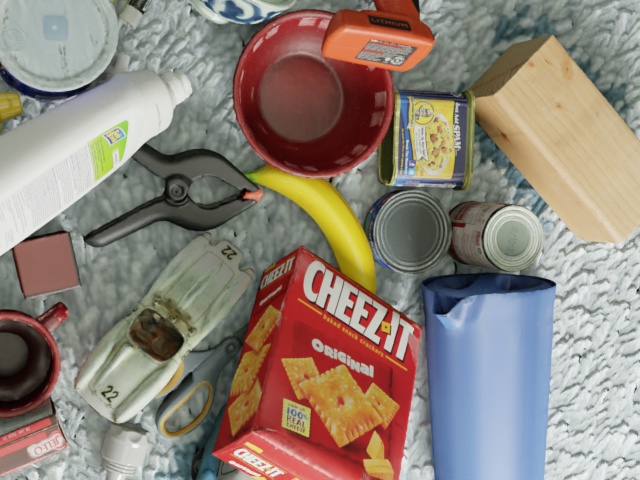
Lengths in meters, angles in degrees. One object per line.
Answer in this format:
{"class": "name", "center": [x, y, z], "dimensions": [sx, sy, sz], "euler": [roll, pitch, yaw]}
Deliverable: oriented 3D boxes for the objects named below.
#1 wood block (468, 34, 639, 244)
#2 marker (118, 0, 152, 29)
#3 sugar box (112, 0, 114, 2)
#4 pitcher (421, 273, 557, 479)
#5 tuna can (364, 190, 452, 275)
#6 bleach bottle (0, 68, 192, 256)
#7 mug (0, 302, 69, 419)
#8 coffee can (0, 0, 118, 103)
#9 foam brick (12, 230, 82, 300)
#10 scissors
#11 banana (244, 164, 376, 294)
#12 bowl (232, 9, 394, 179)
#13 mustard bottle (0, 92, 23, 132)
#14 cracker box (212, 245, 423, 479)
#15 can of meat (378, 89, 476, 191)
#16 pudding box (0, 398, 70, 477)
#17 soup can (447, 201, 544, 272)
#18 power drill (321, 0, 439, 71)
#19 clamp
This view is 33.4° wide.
{"class": "wood block", "center": [0.254, -0.101, 1.101], "dimensions": [0.090, 0.091, 0.206], "euler": [-46, 104, -9]}
{"class": "marker", "center": [-0.152, -0.256, 1.012], "dimensions": [0.020, 0.020, 0.121], "euler": [32, 84, -15]}
{"class": "sugar box", "center": [-0.204, -0.313, 0.980], "dimensions": [0.093, 0.048, 0.176], "euler": [21, 89, -16]}
{"class": "pitcher", "center": [0.177, 0.154, 1.083], "dimensions": [0.149, 0.145, 0.243], "euler": [-2, 97, -4]}
{"class": "tuna can", "center": [0.089, -0.009, 1.087], "dimensions": [0.086, 0.034, 0.086], "euler": [-1, 94, -18]}
{"class": "bleach bottle", "center": [-0.217, -0.073, 0.922], "dimensions": [0.250, 0.103, 0.068], "euler": [-36, 70, -26]}
{"class": "mug", "center": [-0.275, 0.098, 0.963], "dimensions": [0.117, 0.082, 0.093], "euler": [-45, 104, -9]}
{"class": "coffee can", "center": [-0.234, -0.176, 0.929], "dimensions": [0.102, 0.140, 0.103], "euler": [-1, 93, -16]}
{"class": "foam brick", "center": [-0.249, 0.021, 0.969], "dimensions": [0.053, 0.078, 0.051], "euler": [-14, 96, -17]}
{"class": "scissors", "center": [-0.108, 0.100, 1.046], "dimensions": [0.096, 0.016, 0.201], "euler": [36, 83, -15]}
{"class": "banana", "center": [0.004, -0.012, 1.065], "dimensions": [0.070, 0.037, 0.197], "euler": [-38, 101, 18]}
{"class": "bowl", "center": [-0.012, -0.140, 1.040], "dimensions": [0.162, 0.055, 0.162], "euler": [-1, 93, -16]}
{"class": "mustard bottle", "center": [-0.343, -0.093, 0.881], "dimensions": [0.191, 0.058, 0.096], "euler": [-14, 96, -15]}
{"class": "cracker box", "center": [0.006, 0.135, 0.987], "dimensions": [0.164, 0.072, 0.213], "euler": [35, 45, -22]}
{"class": "can of meat", "center": [0.106, -0.101, 1.077], "dimensions": [0.083, 0.057, 0.102], "euler": [1, 92, -14]}
{"class": "pudding box", "center": [-0.273, 0.180, 0.952], "dimensions": [0.090, 0.114, 0.039], "euler": [-20, 96, -14]}
{"class": "soup can", "center": [0.173, -0.005, 1.077], "dimensions": [0.068, 0.102, 0.068], "euler": [-1, 94, -16]}
{"class": "power drill", "center": [0.034, -0.260, 1.010], "dimensions": [0.184, 0.057, 0.187], "euler": [6, 66, -22]}
{"class": "clamp", "center": [-0.144, -0.040, 1.011], "dimensions": [0.171, 0.039, 0.120], "euler": [12, 106, -11]}
